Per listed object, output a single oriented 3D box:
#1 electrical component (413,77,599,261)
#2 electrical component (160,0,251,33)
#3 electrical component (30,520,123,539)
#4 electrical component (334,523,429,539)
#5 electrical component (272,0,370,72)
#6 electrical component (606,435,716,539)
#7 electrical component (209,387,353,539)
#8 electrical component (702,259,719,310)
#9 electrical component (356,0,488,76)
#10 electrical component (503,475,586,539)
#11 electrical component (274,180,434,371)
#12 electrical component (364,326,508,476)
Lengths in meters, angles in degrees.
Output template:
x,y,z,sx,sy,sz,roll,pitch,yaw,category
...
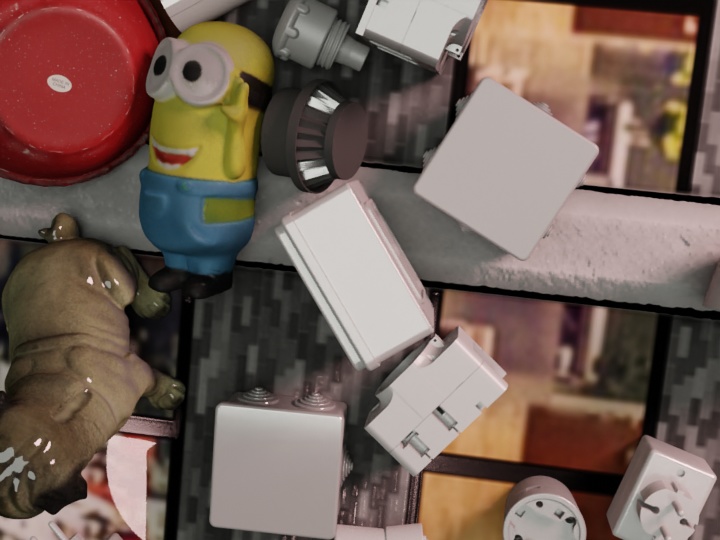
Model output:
x,y,z,sx,sy,sz,roll,pitch,yaw,category
0.095,-0.067,0.712,0.100,0.048,0.099,33,100,1,electrical component
-0.092,-0.195,0.718,0.081,0.043,0.043,-26,94,9,electrical component
-0.208,0.217,0.782,0.066,0.047,0.076,-40,92,9,electrical component
0.017,0.199,0.760,0.065,0.044,0.044,-6,97,2,electrical component
-0.024,-0.153,0.717,0.062,0.048,0.048,25,99,-6,electrical component
0.203,0.157,0.715,0.047,0.076,0.065,23,99,3,electrical component
-0.055,0.134,0.754,0.100,0.048,0.099,5,98,5,electrical component
0.277,0.007,0.675,0.108,0.108,0.060,14,93,4,electrical component
0.067,-0.218,0.667,0.060,0.105,0.186,24,99,3,electrical component
0.126,0.172,0.741,0.055,0.047,0.055,1,97,6,electrical component
0.000,0.000,0.701,0.056,0.108,0.108,-30,93,6,electrical component
0.049,0.086,0.736,0.056,0.050,0.089,45,100,-1,electrical component
